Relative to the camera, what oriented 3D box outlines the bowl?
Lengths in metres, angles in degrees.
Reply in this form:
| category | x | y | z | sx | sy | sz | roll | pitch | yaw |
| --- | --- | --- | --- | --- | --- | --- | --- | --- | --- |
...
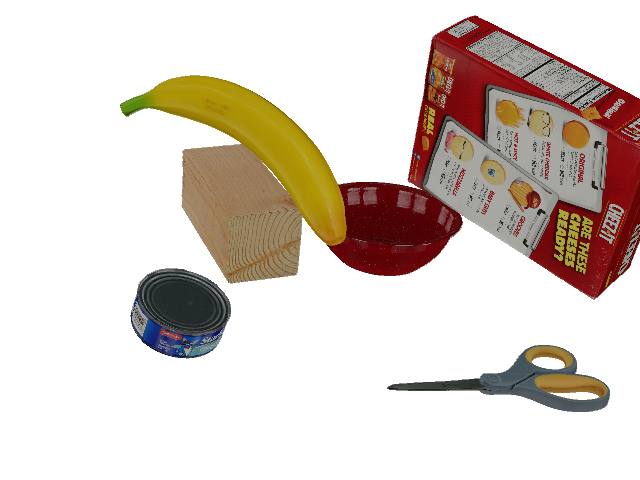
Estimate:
| category | x | y | z | sx | sy | sz | roll | pitch | yaw |
| --- | --- | --- | --- | --- | --- | --- | --- | --- | --- |
| bowl | 0.065 | -0.007 | 1.125 | 0.162 | 0.055 | 0.162 | 5 | 26 | -2 |

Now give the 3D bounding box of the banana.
| category | x | y | z | sx | sy | sz | roll | pitch | yaw |
| --- | --- | --- | --- | --- | --- | --- | --- | --- | --- |
| banana | -0.051 | -0.071 | 0.792 | 0.198 | 0.069 | 0.037 | 32 | -8 | 13 |

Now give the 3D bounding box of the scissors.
| category | x | y | z | sx | sy | sz | roll | pitch | yaw |
| --- | --- | --- | --- | --- | --- | --- | --- | --- | --- |
| scissors | 0.156 | 0.117 | 0.950 | 0.201 | 0.016 | 0.096 | 8 | 27 | -4 |

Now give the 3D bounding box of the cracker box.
| category | x | y | z | sx | sy | sz | roll | pitch | yaw |
| --- | --- | --- | --- | --- | --- | --- | --- | --- | --- |
| cracker box | 0.186 | -0.076 | 0.926 | 0.214 | 0.164 | 0.072 | 34 | 50 | 27 |

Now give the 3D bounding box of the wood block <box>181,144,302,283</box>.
| category | x | y | z | sx | sy | sz | roll | pitch | yaw |
| --- | --- | --- | --- | --- | --- | --- | --- | --- | --- |
| wood block | -0.102 | -0.038 | 1.322 | 0.090 | 0.090 | 0.206 | -7 | 29 | -21 |

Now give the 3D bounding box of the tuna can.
| category | x | y | z | sx | sy | sz | roll | pitch | yaw |
| --- | --- | --- | --- | --- | --- | --- | --- | --- | --- |
| tuna can | -0.126 | 0.065 | 0.956 | 0.086 | 0.034 | 0.086 | 16 | 34 | -11 |
